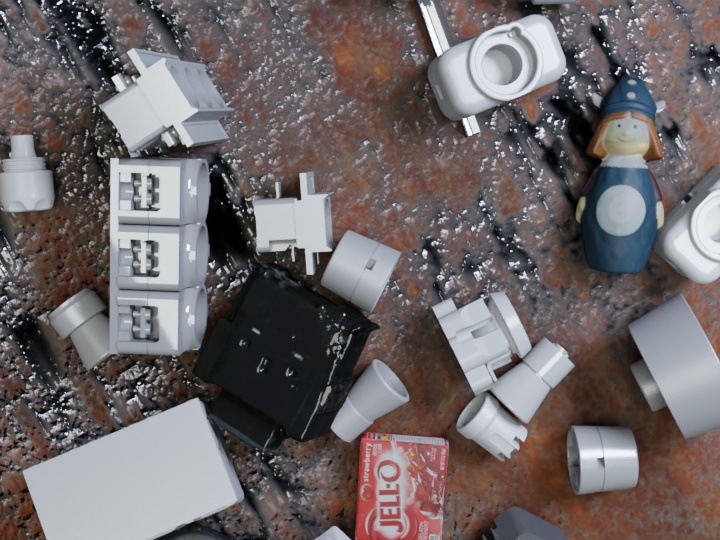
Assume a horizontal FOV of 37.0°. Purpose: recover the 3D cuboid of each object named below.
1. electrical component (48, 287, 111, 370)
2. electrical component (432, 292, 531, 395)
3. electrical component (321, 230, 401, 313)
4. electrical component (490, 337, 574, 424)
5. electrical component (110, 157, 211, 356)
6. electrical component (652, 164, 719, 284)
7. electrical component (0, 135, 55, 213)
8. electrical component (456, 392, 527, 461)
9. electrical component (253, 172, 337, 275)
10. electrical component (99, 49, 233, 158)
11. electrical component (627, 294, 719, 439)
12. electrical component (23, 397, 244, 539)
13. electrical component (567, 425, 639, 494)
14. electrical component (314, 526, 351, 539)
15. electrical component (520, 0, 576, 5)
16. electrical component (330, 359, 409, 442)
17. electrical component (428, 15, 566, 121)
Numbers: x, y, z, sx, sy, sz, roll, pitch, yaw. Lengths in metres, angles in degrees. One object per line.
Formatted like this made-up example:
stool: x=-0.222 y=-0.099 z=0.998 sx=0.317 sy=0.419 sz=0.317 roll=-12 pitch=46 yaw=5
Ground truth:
electrical component: x=-0.223 y=0.048 z=0.887 sx=0.045 sy=0.045 sz=0.055 roll=-37 pitch=93 yaw=7
electrical component: x=0.101 y=0.053 z=0.863 sx=0.057 sy=0.058 sz=0.078 roll=-26 pitch=68 yaw=2
electrical component: x=0.000 y=0.000 z=0.866 sx=0.047 sy=0.055 sz=0.055 roll=27 pitch=97 yaw=3
electrical component: x=0.142 y=0.087 z=0.876 sx=0.044 sy=0.044 sz=0.065 roll=44 pitch=92 yaw=-3
electrical component: x=-0.156 y=-0.014 z=0.854 sx=0.062 sy=0.089 sz=0.150 roll=2 pitch=97 yaw=2
electrical component: x=0.281 y=-0.037 z=0.844 sx=0.054 sy=0.059 sz=0.095 roll=43 pitch=97 yaw=-3
electrical component: x=-0.273 y=-0.078 z=0.876 sx=0.043 sy=0.043 sz=0.062 roll=-4 pitch=95 yaw=3
electrical component: x=0.109 y=0.129 z=0.883 sx=0.046 sy=0.040 sz=0.040 roll=40 pitch=97 yaw=-8
electrical component: x=-0.053 y=-0.038 z=0.870 sx=0.064 sy=0.042 sz=0.081 roll=-3 pitch=96 yaw=7
electrical component: x=-0.147 y=-0.124 z=0.824 sx=0.063 sy=0.121 sz=0.078 roll=-31 pitch=95 yaw=9
electrical component: x=0.247 y=0.080 z=0.838 sx=0.060 sy=0.108 sz=0.108 roll=-27 pitch=95 yaw=12
electrical component: x=-0.181 y=0.175 z=0.877 sx=0.150 sy=0.061 sz=0.089 roll=-23 pitch=80 yaw=-3
electrical component: x=0.197 y=0.153 z=0.874 sx=0.047 sy=0.055 sz=0.055 roll=-3 pitch=97 yaw=0
electrical component: x=-0.025 y=0.270 z=0.888 sx=0.100 sy=0.048 sz=0.099 roll=-38 pitch=119 yaw=5
electrical component: x=0.136 y=-0.227 z=0.838 sx=0.078 sy=0.040 sz=0.040 roll=0 pitch=97 yaw=3
electrical component: x=0.002 y=0.110 z=0.886 sx=0.065 sy=0.044 sz=0.044 roll=-41 pitch=93 yaw=11
electrical component: x=0.106 y=-0.156 z=0.831 sx=0.095 sy=0.059 sz=0.053 roll=-23 pitch=95 yaw=-5
